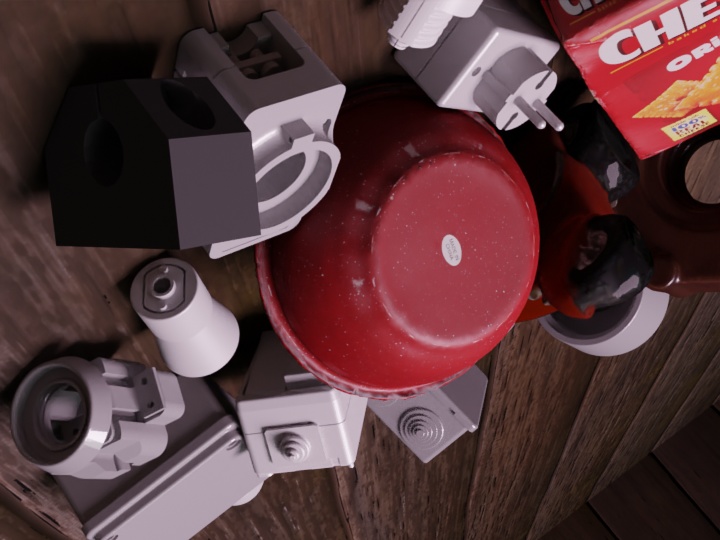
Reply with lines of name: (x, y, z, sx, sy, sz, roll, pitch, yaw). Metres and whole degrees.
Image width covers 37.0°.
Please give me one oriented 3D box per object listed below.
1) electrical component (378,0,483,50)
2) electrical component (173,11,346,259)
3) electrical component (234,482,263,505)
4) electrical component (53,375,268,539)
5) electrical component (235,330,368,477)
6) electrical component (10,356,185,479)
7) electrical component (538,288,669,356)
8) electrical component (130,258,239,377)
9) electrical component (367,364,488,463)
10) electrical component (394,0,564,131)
electrical component: (0.035, -0.128, 0.452, 0.043, 0.043, 0.081, -11, 145, -49)
electrical component: (-0.046, -0.052, 0.452, 0.050, 0.055, 0.089, -23, 153, -33)
electrical component: (-0.095, 0.141, 0.756, 0.045, 0.045, 0.055, -39, 158, -1)
electrical component: (-0.117, 0.124, 0.674, 0.109, 0.056, 0.108, -37, 157, -4)
electrical component: (-0.035, 0.077, 0.644, 0.062, 0.061, 0.096, -8, -157, 11)
electrical component: (-0.138, 0.074, 0.546, 0.078, 0.058, 0.057, -27, 159, 18)
electrical component: (0.191, 0.015, 0.880, 0.108, 0.108, 0.060, -47, 150, 18)
electrical component: (-0.091, 0.022, 0.546, 0.044, 0.044, 0.065, -35, 152, -9)
electrical component: (0.039, 0.076, 0.749, 0.048, 0.099, 0.099, -43, -175, 20)
electrical component: (0.069, -0.094, 0.522, 0.066, 0.076, 0.047, -5, 140, -53)
